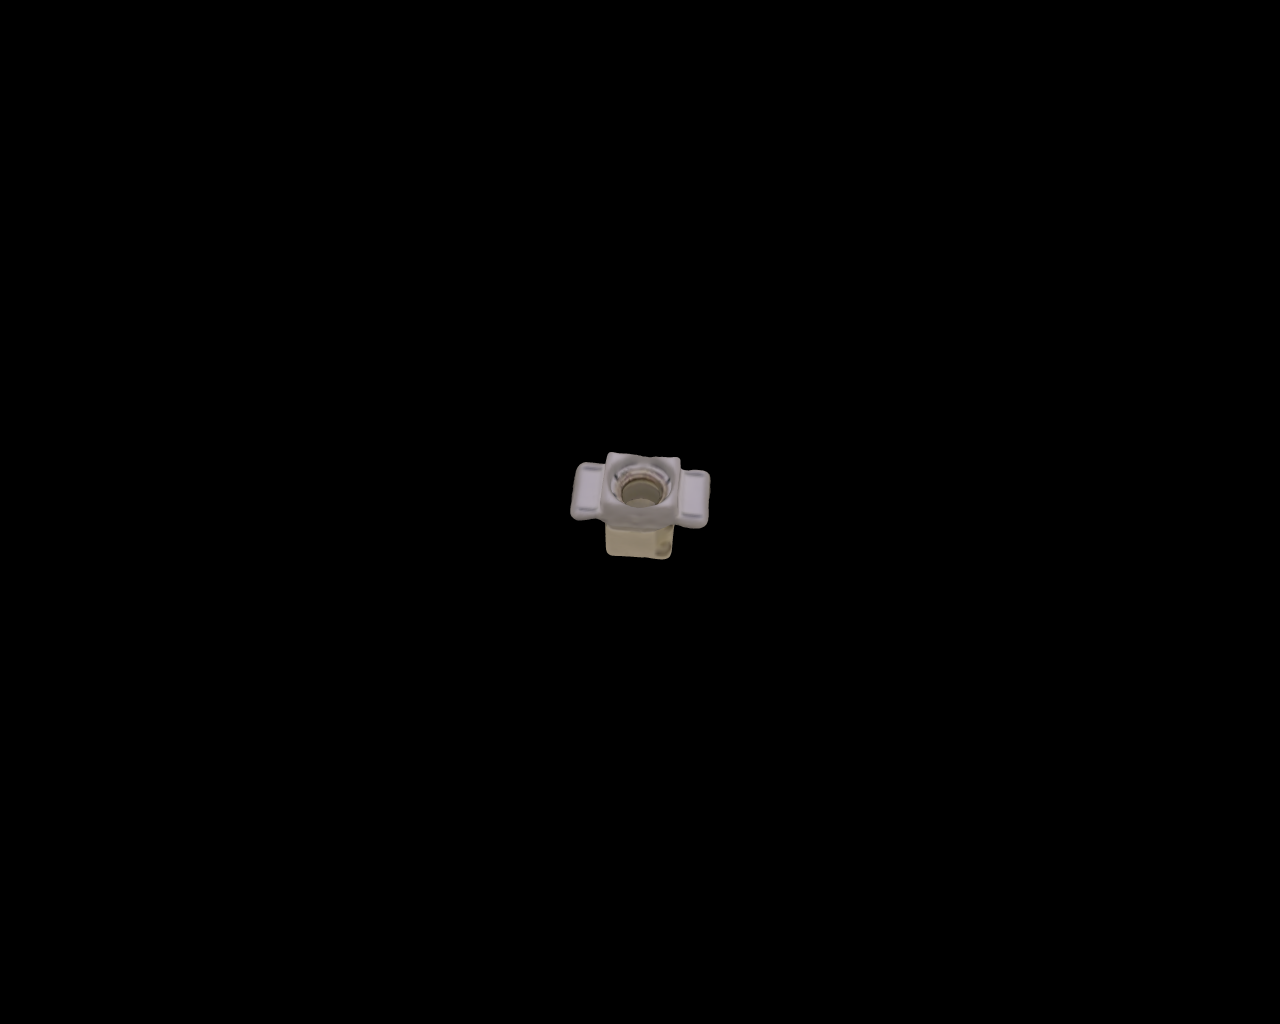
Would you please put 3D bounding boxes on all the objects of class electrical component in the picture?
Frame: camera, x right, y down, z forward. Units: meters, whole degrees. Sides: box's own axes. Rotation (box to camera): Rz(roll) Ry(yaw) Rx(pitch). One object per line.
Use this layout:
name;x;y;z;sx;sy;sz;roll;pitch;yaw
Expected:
electrical component;0.001;-0.003;0.650;0.081;0.042;0.063;5;-37;4
